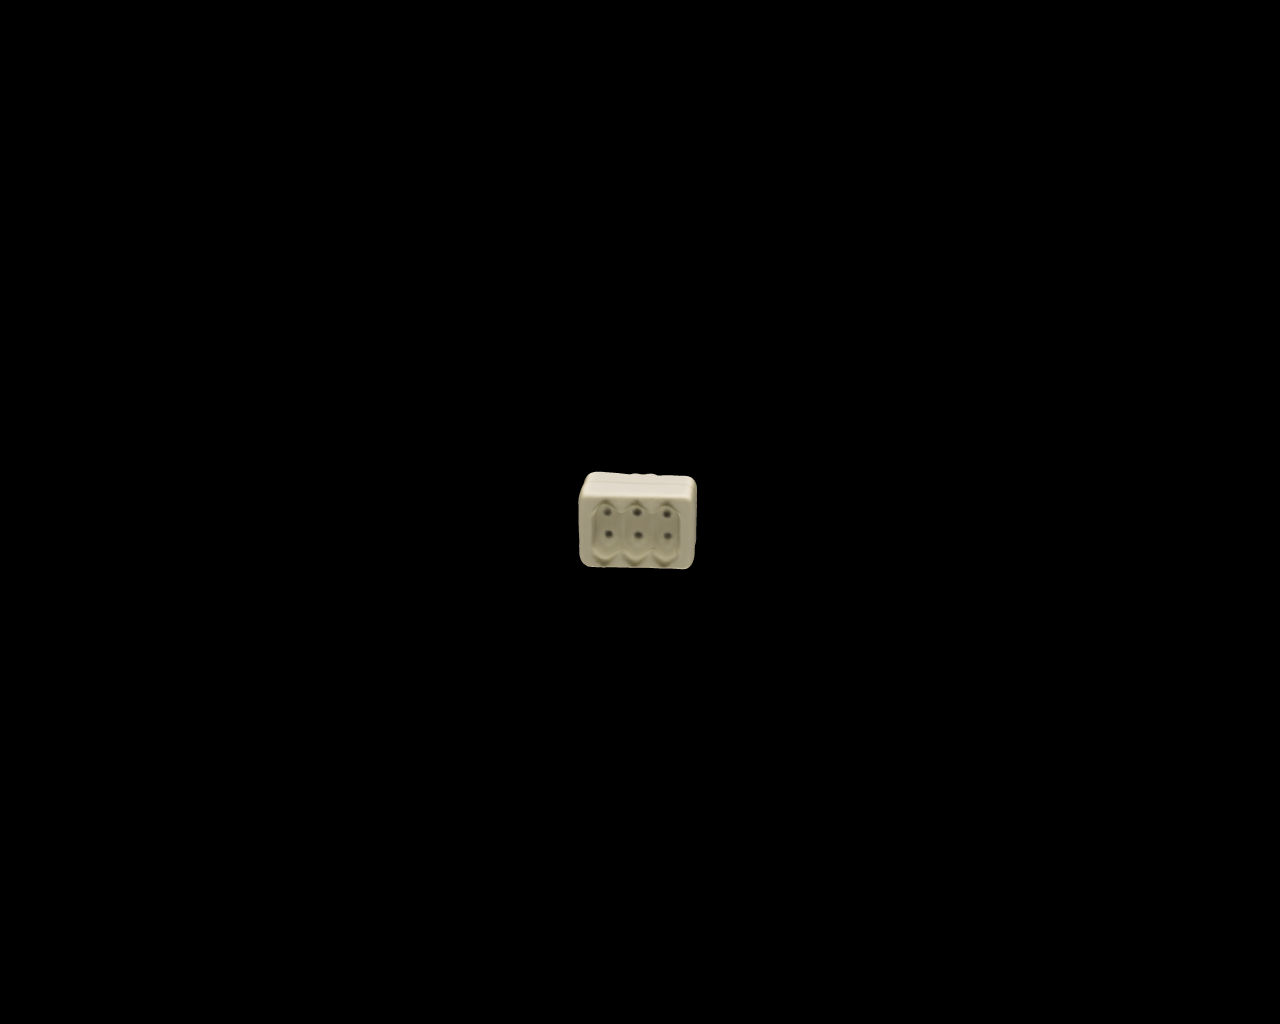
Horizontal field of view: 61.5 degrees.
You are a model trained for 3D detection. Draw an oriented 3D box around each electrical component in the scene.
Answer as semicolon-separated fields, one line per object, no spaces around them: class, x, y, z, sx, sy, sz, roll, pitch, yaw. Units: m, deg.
electrical component;0.001;-0.003;0.650;0.066;0.047;0.077;2;24;5
